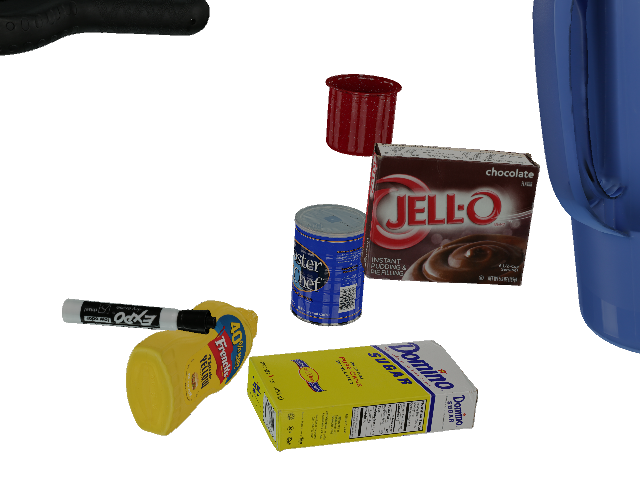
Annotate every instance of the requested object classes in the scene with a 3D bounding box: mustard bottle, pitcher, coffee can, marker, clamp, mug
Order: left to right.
[{"bbox_3d":[-0.165,-0.145,0.632,0.171,0.039,0.120,-11,31,-29],"label":"clamp"},{"bbox_3d":[-0.139,0.059,0.823,0.121,0.020,0.020,4,1,10],"label":"marker"},{"bbox_3d":[-0.120,0.115,1.094,0.058,0.096,0.191,9,23,26],"label":"mustard bottle"},{"bbox_3d":[0.012,0.033,1.476,0.103,0.140,0.103,3,24,-2],"label":"coffee can"},{"bbox_3d":[0.056,-0.156,1.315,0.093,0.081,0.117,17,26,27],"label":"mug"},{"bbox_3d":[0.181,-0.061,0.560,0.149,0.243,0.145,-5,22,5],"label":"pitcher"}]

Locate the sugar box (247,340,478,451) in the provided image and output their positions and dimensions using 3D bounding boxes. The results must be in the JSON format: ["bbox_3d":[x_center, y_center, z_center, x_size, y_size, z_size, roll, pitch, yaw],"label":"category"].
[{"bbox_3d":[0.034,0.128,0.905,0.176,0.048,0.093,-6,25,-18],"label":"sugar box"}]

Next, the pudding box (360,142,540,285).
[{"bbox_3d":[0.088,-0.018,0.741,0.113,0.090,0.039,2,23,-5],"label":"pudding box"}]
